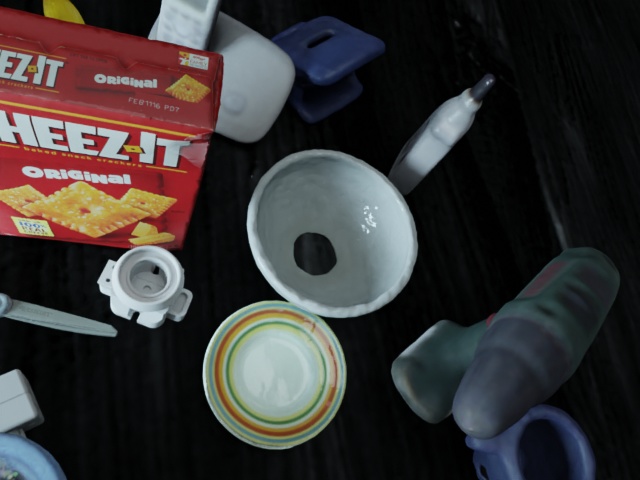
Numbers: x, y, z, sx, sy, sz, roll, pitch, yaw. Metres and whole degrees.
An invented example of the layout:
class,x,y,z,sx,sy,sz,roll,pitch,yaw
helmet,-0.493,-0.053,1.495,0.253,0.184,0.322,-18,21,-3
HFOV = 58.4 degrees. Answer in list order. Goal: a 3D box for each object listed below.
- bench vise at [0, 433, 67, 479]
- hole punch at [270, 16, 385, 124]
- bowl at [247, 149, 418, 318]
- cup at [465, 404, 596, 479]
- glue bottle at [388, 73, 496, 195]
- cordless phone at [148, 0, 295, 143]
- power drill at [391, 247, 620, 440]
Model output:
class,x,y,z,sx,sy,sz,roll,pitch,yaw
bench vise,-0.168,0.174,0.334,0.208,0.219,0.121,7,66,-17
hole punch,0.000,-0.200,0.629,0.109,0.091,0.101,-39,85,-29
bowl,0.005,0.002,0.554,0.168,0.074,0.167,8,66,-17
cup,0.170,0.198,0.519,0.118,0.094,0.092,18,63,-12
glue bottle,0.128,-0.113,0.592,0.037,0.173,0.078,34,61,-3
cordless phone,-0.088,-0.188,0.538,0.148,0.185,0.094,25,62,-8
power drill,0.148,0.096,0.489,0.230,0.208,0.075,-35,83,-29
